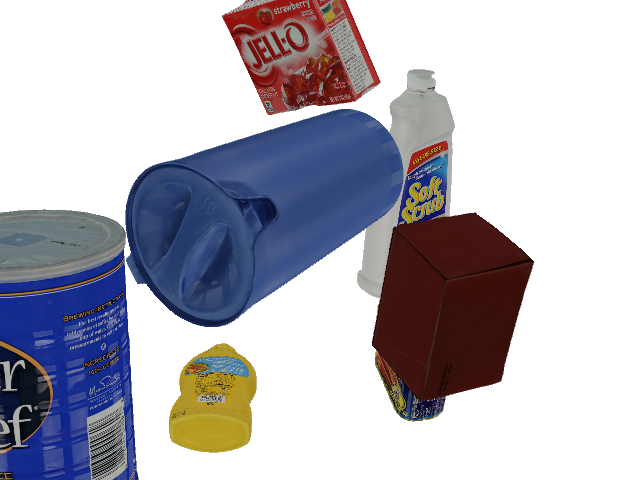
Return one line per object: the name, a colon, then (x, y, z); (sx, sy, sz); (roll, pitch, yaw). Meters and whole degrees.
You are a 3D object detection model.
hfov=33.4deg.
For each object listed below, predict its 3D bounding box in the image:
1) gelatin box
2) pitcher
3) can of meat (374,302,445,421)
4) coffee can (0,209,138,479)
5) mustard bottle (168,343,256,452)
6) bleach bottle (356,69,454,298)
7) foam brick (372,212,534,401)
gelatin box: (-0.014, -0.121, 0.674); (0.089, 0.073, 0.030); (0, 31, 48)
pitcher: (-0.043, -0.029, 0.903); (0.149, 0.145, 0.242); (28, 34, 26)
can of meat: (0.091, 0.118, 1.066); (0.057, 0.084, 0.102); (-10, 46, -12)
coffee can: (-0.147, 0.065, 0.542); (0.103, 0.140, 0.103); (0, 17, 0)
mustard bottle: (-0.128, 0.184, 1.322); (0.096, 0.058, 0.191); (0, 26, 1)
bleach bottle: (0.098, -0.065, 1.198); (0.102, 0.251, 0.068); (-8, 22, -26)
foam brick: (0.065, 0.033, 0.539); (0.052, 0.078, 0.051); (-9, 36, -26)
